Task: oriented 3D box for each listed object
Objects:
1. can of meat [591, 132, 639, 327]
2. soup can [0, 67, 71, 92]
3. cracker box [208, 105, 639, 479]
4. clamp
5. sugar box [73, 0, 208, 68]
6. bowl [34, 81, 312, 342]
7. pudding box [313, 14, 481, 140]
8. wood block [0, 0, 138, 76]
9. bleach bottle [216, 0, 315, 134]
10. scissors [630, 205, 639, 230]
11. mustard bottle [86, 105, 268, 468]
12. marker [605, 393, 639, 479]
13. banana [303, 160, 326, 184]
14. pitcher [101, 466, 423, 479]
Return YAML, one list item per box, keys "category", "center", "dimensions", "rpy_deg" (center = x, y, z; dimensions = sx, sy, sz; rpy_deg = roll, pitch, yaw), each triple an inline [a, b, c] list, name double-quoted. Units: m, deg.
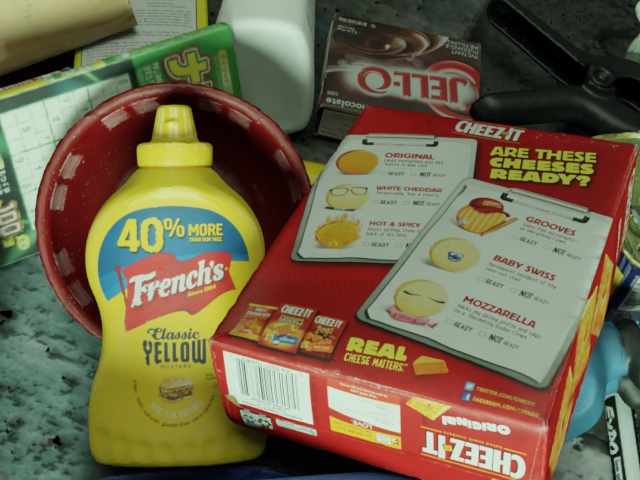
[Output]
- category: "can of meat"
  center: [0.191, -0.002, 0.677]
  dimensions: [0.057, 0.084, 0.102]
  rpy_deg: [-7, 57, -14]
- category: "soup can"
  center: [-0.194, -0.061, 0.670]
  dimensions: [0.102, 0.068, 0.068]
  rpy_deg: [-23, 62, -21]
- category: "cracker box"
  center: [0.064, 0.022, 0.562]
  dimensions: [0.164, 0.072, 0.213]
  rpy_deg: [12, 43, 20]
- category: "clamp"
  center: [0.182, -0.099, 0.746]
  dimensions: [0.171, 0.039, 0.120]
  rpy_deg: [24, 59, 2]
- category: "sugar box"
  center: [-0.127, -0.169, 0.768]
  dimensions: [0.093, 0.048, 0.176]
  rpy_deg: [-1, 53, -6]
- category: "bowl"
  center: [-0.084, -0.010, 0.635]
  dimensions: [0.162, 0.055, 0.162]
  rpy_deg: [0, 91, -5]
- category: "pudding box"
  center: [0.056, -0.107, 0.756]
  dimensions: [0.113, 0.039, 0.090]
  rpy_deg: [10, 55, -2]
- category: "wood block"
  center: [-0.237, -0.160, 0.689]
  dimensions: [0.206, 0.090, 0.091]
  rpy_deg: [-22, 57, -7]
- category: "bleach bottle"
  center: [-0.030, -0.198, 0.781]
  dimensions: [0.068, 0.102, 0.250]
  rpy_deg: [3, 49, 3]
- category: "scissors"
  center: [0.225, 0.063, 0.613]
  dimensions: [0.201, 0.016, 0.096]
  rpy_deg: [29, 68, -36]
- category: "mustard bottle"
  center: [-0.077, 0.023, 0.578]
  dimensions: [0.096, 0.058, 0.191]
  rpy_deg: [-1, 91, -3]
- category: "marker"
  center: [0.181, 0.113, 0.637]
  dimensions: [0.020, 0.020, 0.121]
  rpy_deg: [6, 55, -4]
- category: "banana"
  center: [-0.008, -0.018, 0.691]
  dimensions: [0.197, 0.037, 0.069]
  rpy_deg: [2, 84, -4]
- category: "pitcher"
  center: [-0.014, 0.169, 0.515]
  dimensions: [0.242, 0.145, 0.149]
  rpy_deg: [-4, 69, -16]
